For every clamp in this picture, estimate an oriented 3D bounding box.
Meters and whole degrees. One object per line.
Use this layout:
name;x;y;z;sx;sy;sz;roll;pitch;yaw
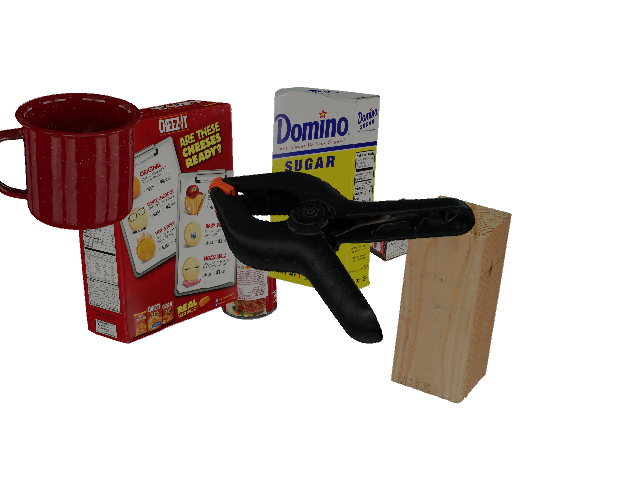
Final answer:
clamp;-0.004;0.003;0.657;0.172;0.039;0.120;11;40;26

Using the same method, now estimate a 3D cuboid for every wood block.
wood block;0.148;0.066;1.217;0.090;0.206;0.090;16;25;25

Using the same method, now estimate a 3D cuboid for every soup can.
soup can;-0.087;0.033;1.270;0.068;0.102;0.068;0;25;0

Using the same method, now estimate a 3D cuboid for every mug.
mug;-0.196;-0.059;0.815;0.117;0.081;0.093;-5;28;-19

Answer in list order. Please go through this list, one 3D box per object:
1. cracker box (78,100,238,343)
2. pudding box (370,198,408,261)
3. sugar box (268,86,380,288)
cracker box;-0.163;-0.024;1.073;0.072;0.214;0.163;10;20;37
pudding box;0.109;-0.017;1.552;0.113;0.039;0.090;-21;35;-30
sugar box;0.001;-0.047;0.964;0.093;0.176;0.048;11;18;35
